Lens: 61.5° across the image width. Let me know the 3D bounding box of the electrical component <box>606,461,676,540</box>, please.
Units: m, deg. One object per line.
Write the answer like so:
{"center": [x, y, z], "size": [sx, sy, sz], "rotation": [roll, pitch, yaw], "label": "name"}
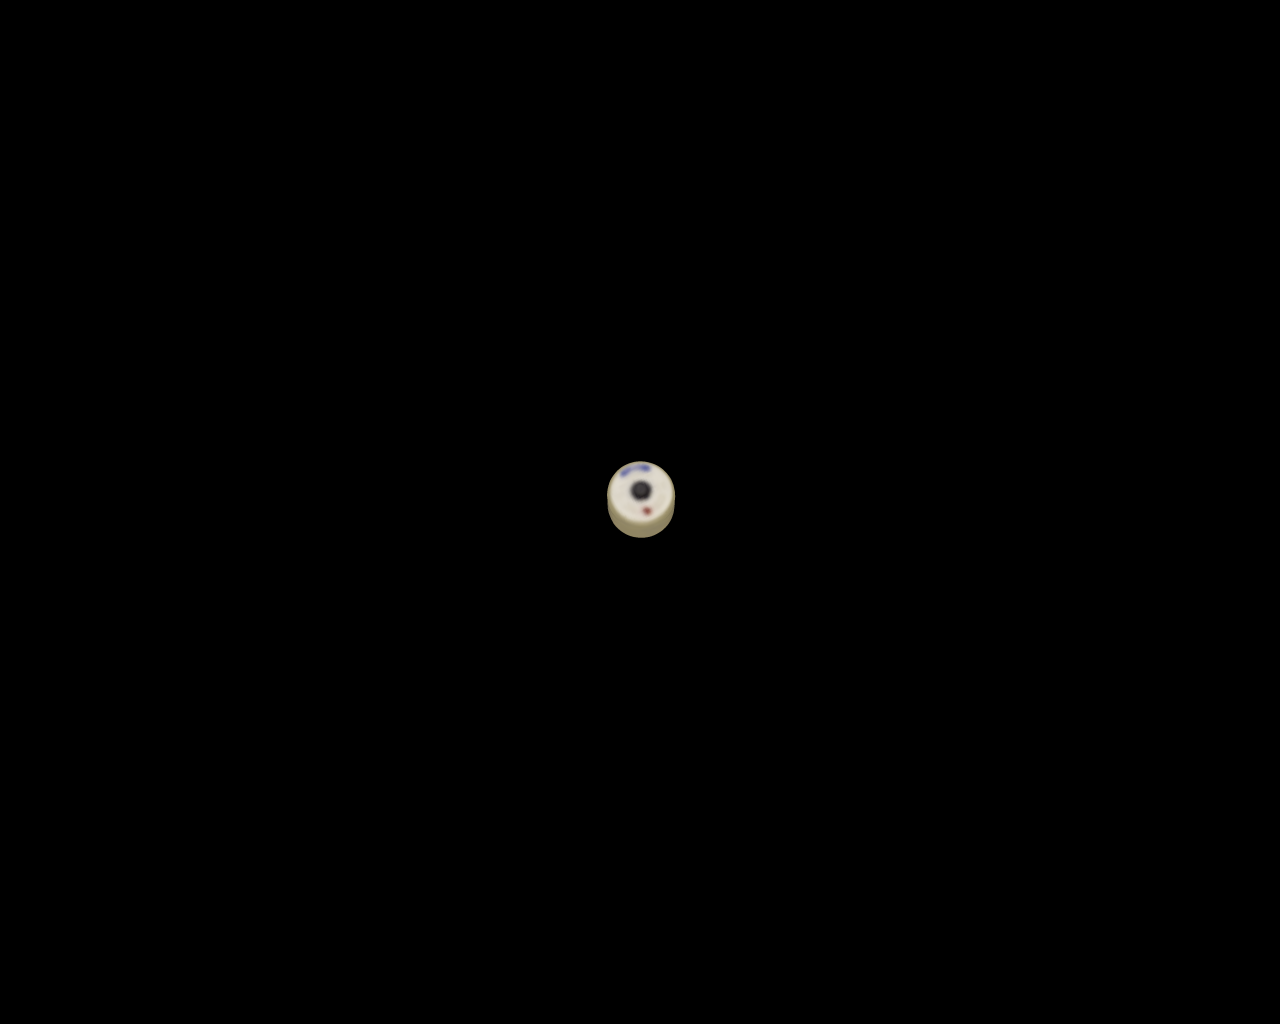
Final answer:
{"center": [0.001, -0.003, 0.650], "size": [0.040, 0.040, 0.078], "rotation": [0, -16, 0], "label": "electrical component"}
